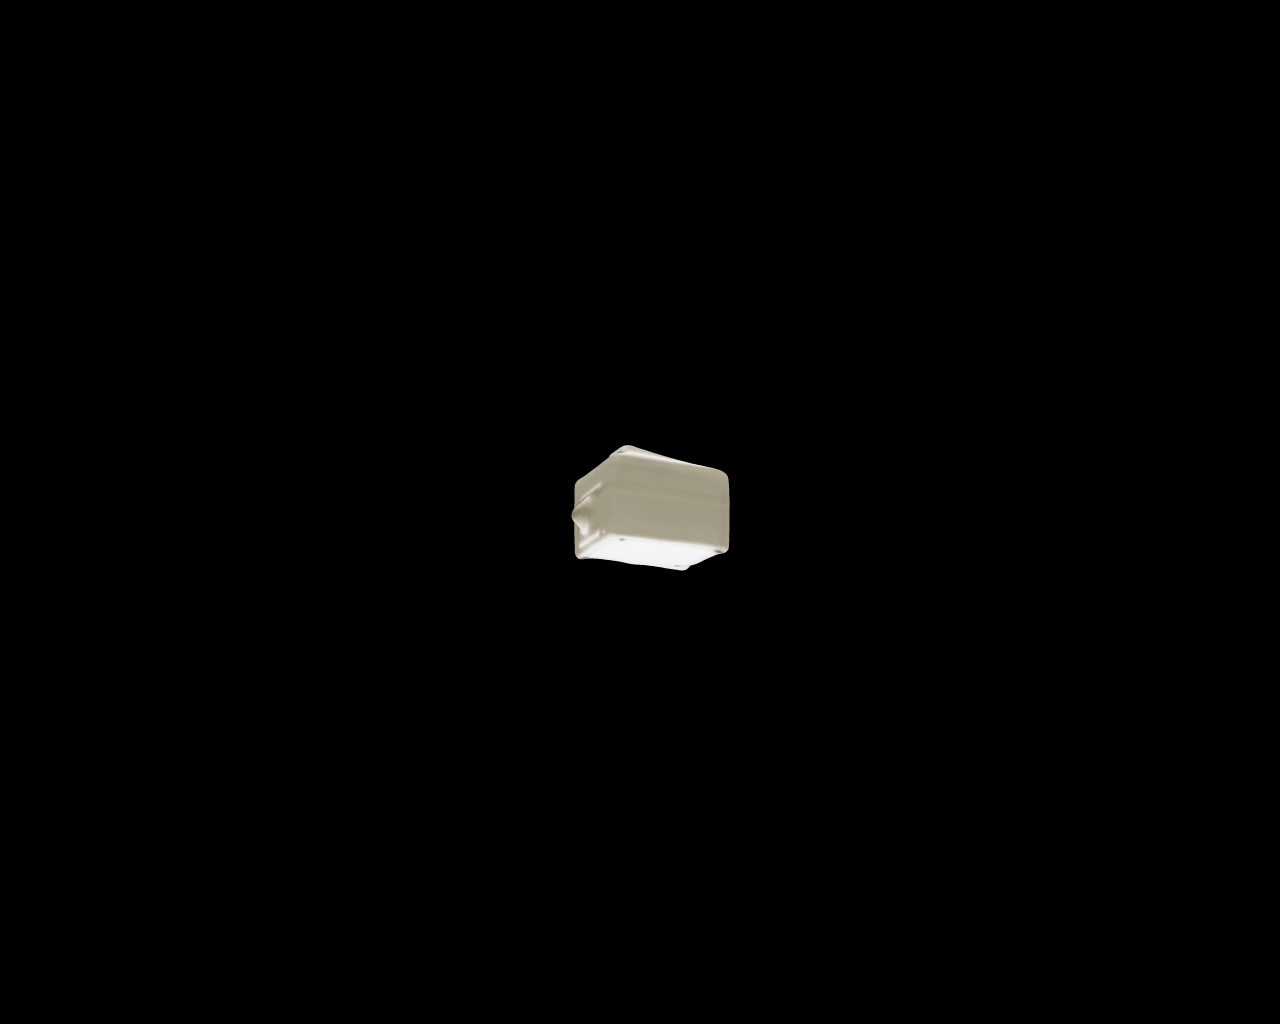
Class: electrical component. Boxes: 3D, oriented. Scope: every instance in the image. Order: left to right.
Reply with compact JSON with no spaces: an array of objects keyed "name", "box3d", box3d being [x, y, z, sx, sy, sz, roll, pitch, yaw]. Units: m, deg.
[{"name":"electrical component","box3d":[0.001,-0.003,0.650,0.096,0.061,0.061,8,-19,-24]}]
